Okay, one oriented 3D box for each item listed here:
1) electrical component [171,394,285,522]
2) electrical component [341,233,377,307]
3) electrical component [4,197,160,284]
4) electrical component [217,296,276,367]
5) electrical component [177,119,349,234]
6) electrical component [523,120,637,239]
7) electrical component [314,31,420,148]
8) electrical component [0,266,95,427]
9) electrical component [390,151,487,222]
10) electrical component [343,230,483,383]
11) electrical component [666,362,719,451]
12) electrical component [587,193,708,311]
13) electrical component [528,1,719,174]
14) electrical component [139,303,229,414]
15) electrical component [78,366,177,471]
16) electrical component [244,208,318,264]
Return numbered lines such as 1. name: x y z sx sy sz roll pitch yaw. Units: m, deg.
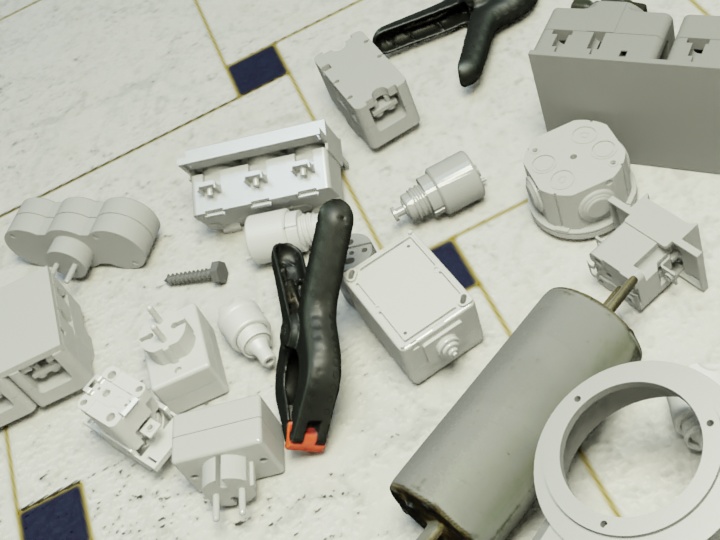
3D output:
1. electrical component: -0.089 0.135 0.733 0.066 0.047 0.076 -15 49 10
2. electrical component: 0.000 0.000 0.806 0.040 0.046 0.040 -11 50 14
3. electrical component: -0.244 -0.019 0.915 0.138 0.052 0.073 1 54 23
4. electrical component: -0.082 0.049 0.808 0.035 0.035 0.061 -35 51 -7
5. electrical component: -0.077 -0.075 0.884 0.121 0.079 0.063 -11 72 14
6. electrical component: 0.161 -0.067 0.791 0.080 0.051 0.080 -11 50 14
7. electrical component: 0.007 -0.151 0.918 0.050 0.055 0.089 -31 48 -4
8. electrical component: -0.294 0.076 0.854 0.150 0.061 0.089 -25 48 1
9. electrical component: 0.061 -0.061 0.834 0.078 0.040 0.040 -28 48 0
10. electrical component: 0.042 0.032 0.758 0.062 0.061 0.096 -33 54 -8
11. electrical component: 0.211 0.090 0.650 0.043 0.043 0.062 -12 51 13
12. electrical component: 0.195 -0.010 0.739 0.064 0.042 0.081 -42 49 -9
13. electrical component: 0.228 -0.131 0.779 0.186 0.105 0.060 11 58 29
14. electrical component: -0.139 0.055 0.797 0.047 0.076 0.065 -24 48 2
15. electrical component: -0.167 0.106 0.777 0.081 0.063 0.042 22 65 34
16. electrical component: -0.056 -0.029 0.856 0.078 0.040 0.040 -11 50 14
